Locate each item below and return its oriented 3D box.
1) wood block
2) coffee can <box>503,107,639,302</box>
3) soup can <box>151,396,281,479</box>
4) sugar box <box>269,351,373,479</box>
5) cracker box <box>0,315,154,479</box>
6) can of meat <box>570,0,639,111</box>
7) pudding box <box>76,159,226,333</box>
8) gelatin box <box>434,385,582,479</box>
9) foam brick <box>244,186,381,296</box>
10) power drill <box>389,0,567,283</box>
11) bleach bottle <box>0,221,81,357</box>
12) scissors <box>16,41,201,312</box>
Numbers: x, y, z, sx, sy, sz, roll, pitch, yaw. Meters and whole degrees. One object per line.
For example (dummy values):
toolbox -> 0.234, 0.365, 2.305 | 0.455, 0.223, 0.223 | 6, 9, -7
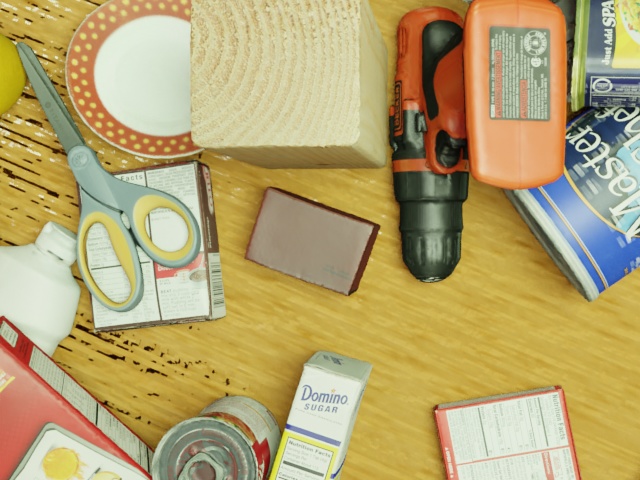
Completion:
wood block -> -0.010, -0.093, 0.650 | 0.091, 0.206, 0.090 | 0, 90, 7
coffee can -> 0.198, -0.042, 0.675 | 0.140, 0.102, 0.103 | -36, 86, 6
soup can -> -0.066, 0.143, 0.711 | 0.068, 0.102, 0.068 | 0, 90, 7
sugar box -> -0.012, 0.165, 0.709 | 0.048, 0.093, 0.176 | 15, 91, 7
cracker box -> -0.194, 0.180, 0.709 | 0.164, 0.072, 0.213 | -44, 106, 1
can of meat -> 0.189, -0.125, 0.612 | 0.084, 0.057, 0.102 | 3, 78, 15
pudding box -> -0.119, 0.005, 0.750 | 0.090, 0.039, 0.113 | -7, 87, 9
gelatin box -> 0.127, 0.142, 0.722 | 0.089, 0.030, 0.073 | -11, 88, 7
foam brick -> -0.005, 0.001, 0.729 | 0.078, 0.051, 0.053 | 21, 94, 6
power drill -> 0.086, -0.063, 0.650 | 0.057, 0.188, 0.184 | -2, 90, -12
bleach bottle -> -0.257, 0.092, 0.757 | 0.102, 0.068, 0.251 | 35, 93, 1
scissors -> -0.142, -0.052, 0.728 | 0.096, 0.016, 0.202 | -15, 84, 7
